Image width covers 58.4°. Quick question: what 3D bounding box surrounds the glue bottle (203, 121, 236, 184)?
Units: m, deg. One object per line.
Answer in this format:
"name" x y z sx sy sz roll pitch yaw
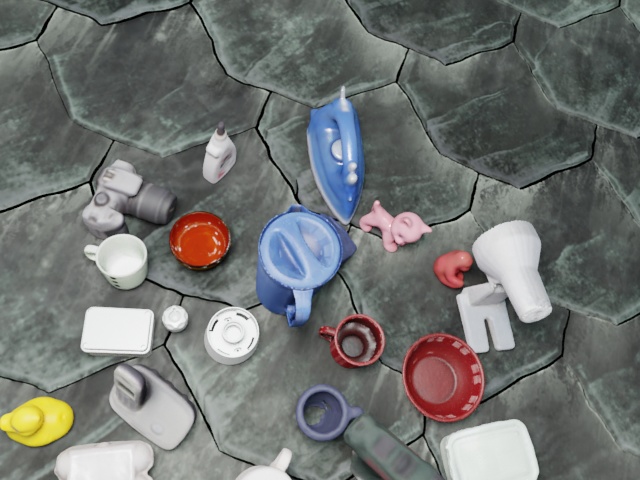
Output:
"glue bottle" -0.191 -0.175 1.093 0.037 0.173 0.078 33 67 3

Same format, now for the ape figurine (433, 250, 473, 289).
"ape figurine" 0.273 0.051 1.143 0.076 0.092 0.078 31 67 2

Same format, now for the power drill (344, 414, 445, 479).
"power drill" 0.127 0.380 0.926 0.229 0.208 0.076 42 68 6

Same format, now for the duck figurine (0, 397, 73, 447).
"duck figurine" -0.454 0.288 0.914 0.105 0.086 0.077 -3 70 -12

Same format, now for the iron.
"iron" 0.049 -0.174 1.157 0.119 0.141 0.258 -4 70 -12

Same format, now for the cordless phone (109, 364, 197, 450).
"cordless phone" -0.268 0.258 0.907 0.147 0.185 0.094 34 67 3

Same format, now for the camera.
"camera" -0.346 -0.068 1.062 0.137 0.100 0.143 20 67 -3

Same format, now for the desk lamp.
"desk lamp" 0.348 0.092 1.076 0.118 0.213 0.203 -5 70 -12

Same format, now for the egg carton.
"egg carton" -0.342 0.377 0.911 0.150 0.069 0.107 -3 70 -12

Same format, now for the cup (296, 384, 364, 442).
"cup" 0.011 0.302 0.995 0.118 0.095 0.091 2 69 -10

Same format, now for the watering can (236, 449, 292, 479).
"watering can" -0.087 0.410 0.881 0.101 0.194 0.173 7 68 -8

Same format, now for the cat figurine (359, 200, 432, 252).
"cat figurine" 0.152 -0.033 1.137 0.128 0.117 0.067 39 67 5

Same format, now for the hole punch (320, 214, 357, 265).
"hole punch" 0.010 0.004 1.110 0.101 0.091 0.108 -41 81 -22
